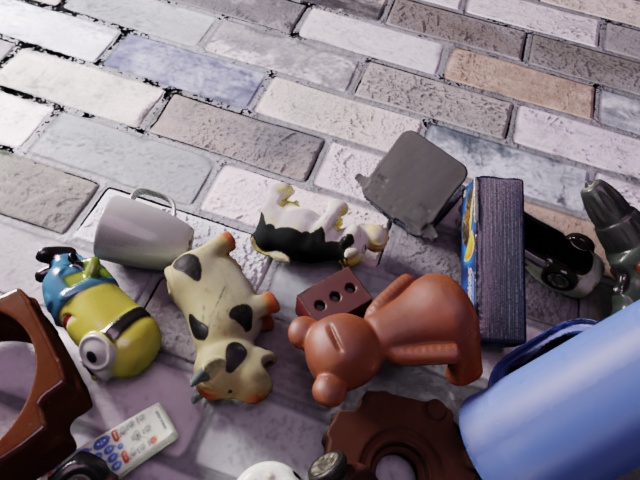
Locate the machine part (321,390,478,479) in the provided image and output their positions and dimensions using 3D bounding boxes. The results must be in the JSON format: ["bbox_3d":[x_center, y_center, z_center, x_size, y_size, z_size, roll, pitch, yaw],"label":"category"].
[{"bbox_3d":[0.079,0.243,0.553,0.179,0.056,0.179,2,59,-3],"label":"machine part"}]

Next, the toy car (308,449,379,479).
[{"bbox_3d":[-0.018,0.271,0.447,0.202,0.053,0.089,-40,97,-34],"label":"toy car"}]

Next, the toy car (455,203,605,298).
[{"bbox_3d":[0.279,0.002,0.722,0.202,0.056,0.073,32,67,15],"label":"toy car"}]

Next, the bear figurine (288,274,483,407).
[{"bbox_3d":[0.073,0.118,0.587,0.196,0.131,0.120,-25,49,-11],"label":"bear figurine"}]

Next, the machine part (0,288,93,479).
[{"bbox_3d":[-0.353,0.162,0.534,0.201,0.087,0.201,-33,60,-19],"label":"machine part"}]

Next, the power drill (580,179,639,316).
[{"bbox_3d":[0.357,0.068,0.645,0.232,0.086,0.207,43,63,-9],"label":"power drill"}]

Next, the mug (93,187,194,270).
[{"bbox_3d":[-0.212,-0.011,0.675,0.107,0.080,0.109,18,52,-7],"label":"mug"}]

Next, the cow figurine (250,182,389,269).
[{"bbox_3d":[0.000,-0.003,0.690,0.167,0.068,0.098,19,64,10],"label":"cow figurine"}]

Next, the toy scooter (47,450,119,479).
[{"bbox_3d":[-0.242,0.296,0.479,0.184,0.075,0.135,-38,91,-14],"label":"toy scooter"}]

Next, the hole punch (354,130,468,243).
[{"bbox_3d":[0.133,-0.072,0.746,0.142,0.092,0.116,40,95,15],"label":"hole punch"}]

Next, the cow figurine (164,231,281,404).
[{"bbox_3d":[-0.113,0.096,0.610,0.127,0.085,0.195,-25,66,-26],"label":"cow figurine"}]

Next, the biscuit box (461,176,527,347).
[{"bbox_3d":[0.209,0.027,0.656,0.063,0.059,0.202,4,79,-1],"label":"biscuit box"}]

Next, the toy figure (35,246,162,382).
[{"bbox_3d":[-0.254,0.078,0.610,0.089,0.082,0.180,-33,64,-22],"label":"toy figure"}]
